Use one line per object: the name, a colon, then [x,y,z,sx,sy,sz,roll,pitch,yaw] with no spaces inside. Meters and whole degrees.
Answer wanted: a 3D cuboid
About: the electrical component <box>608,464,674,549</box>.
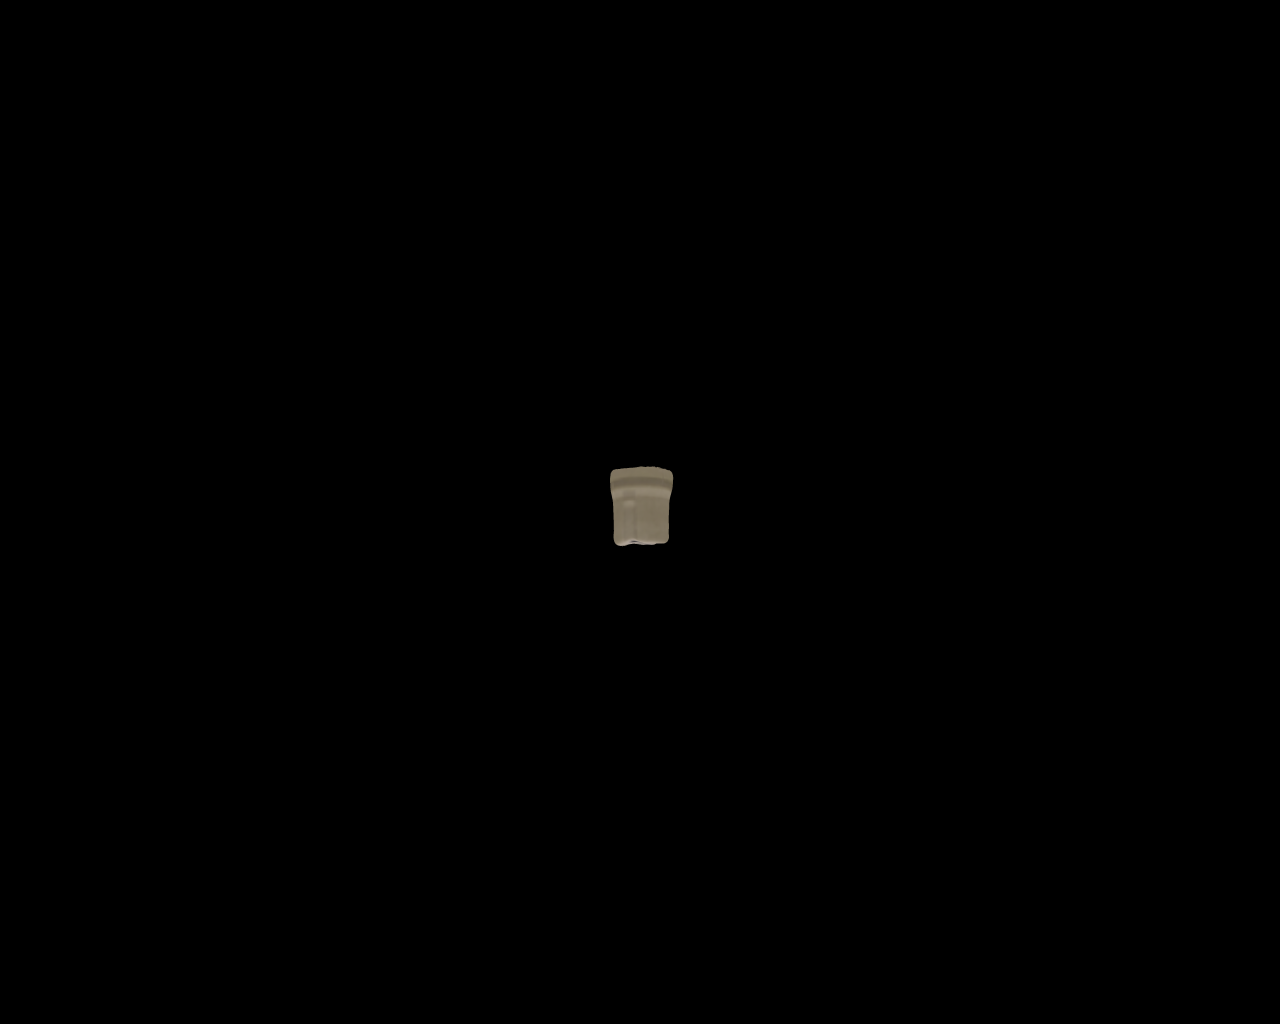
electrical component: [0.001,-0.003,0.650,0.040,0.046,0.040,0,-10,0]
